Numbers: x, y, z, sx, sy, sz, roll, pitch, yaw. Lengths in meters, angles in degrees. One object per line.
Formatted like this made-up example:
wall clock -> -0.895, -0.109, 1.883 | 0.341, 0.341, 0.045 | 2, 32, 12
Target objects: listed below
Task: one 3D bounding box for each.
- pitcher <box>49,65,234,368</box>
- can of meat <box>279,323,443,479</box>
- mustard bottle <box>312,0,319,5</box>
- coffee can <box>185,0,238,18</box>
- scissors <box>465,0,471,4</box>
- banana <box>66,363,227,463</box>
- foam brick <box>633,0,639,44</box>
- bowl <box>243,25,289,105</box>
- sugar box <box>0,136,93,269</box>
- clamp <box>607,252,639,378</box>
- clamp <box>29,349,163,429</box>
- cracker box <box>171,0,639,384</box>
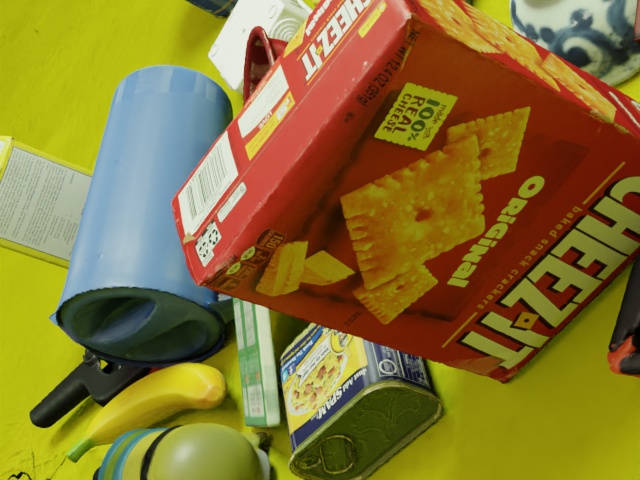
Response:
pitcher -> -0.125, -0.026, 0.892 | 0.145, 0.149, 0.243 | 130, 150, -51
can of meat -> 0.020, 0.090, 0.663 | 0.102, 0.057, 0.084 | -46, 37, 30
mustard bottle -> 0.079, -0.225, 0.742 | 0.191, 0.058, 0.096 | -54, 37, 2
coffee can -> -0.135, -0.291, 1.033 | 0.103, 0.140, 0.103 | -33, 46, 42
scissors -> 0.085, -0.124, 0.731 | 0.096, 0.016, 0.202 | -40, 40, 32
banana -> -0.128, 0.133, 0.858 | 0.198, 0.037, 0.069 | -30, 26, 39
foam brick -> 0.204, -0.121, 0.527 | 0.078, 0.052, 0.051 | -13, 61, 51
bowl -> -0.012, -0.060, 0.699 | 0.162, 0.055, 0.162 | 175, 90, -78
sugar box -> -0.222, -0.020, 0.964 | 0.048, 0.176, 0.093 | 16, 84, 55
clamp -> 0.193, -0.004, 0.486 | 0.172, 0.039, 0.120 | -43, 40, 33
clamp -> -0.197, 0.095, 0.990 | 0.210, 0.036, 0.164 | -10, 62, 50
cracker box -> 0.061, -0.022, 0.525 | 0.164, 0.213, 0.072 | -49, 39, 26
